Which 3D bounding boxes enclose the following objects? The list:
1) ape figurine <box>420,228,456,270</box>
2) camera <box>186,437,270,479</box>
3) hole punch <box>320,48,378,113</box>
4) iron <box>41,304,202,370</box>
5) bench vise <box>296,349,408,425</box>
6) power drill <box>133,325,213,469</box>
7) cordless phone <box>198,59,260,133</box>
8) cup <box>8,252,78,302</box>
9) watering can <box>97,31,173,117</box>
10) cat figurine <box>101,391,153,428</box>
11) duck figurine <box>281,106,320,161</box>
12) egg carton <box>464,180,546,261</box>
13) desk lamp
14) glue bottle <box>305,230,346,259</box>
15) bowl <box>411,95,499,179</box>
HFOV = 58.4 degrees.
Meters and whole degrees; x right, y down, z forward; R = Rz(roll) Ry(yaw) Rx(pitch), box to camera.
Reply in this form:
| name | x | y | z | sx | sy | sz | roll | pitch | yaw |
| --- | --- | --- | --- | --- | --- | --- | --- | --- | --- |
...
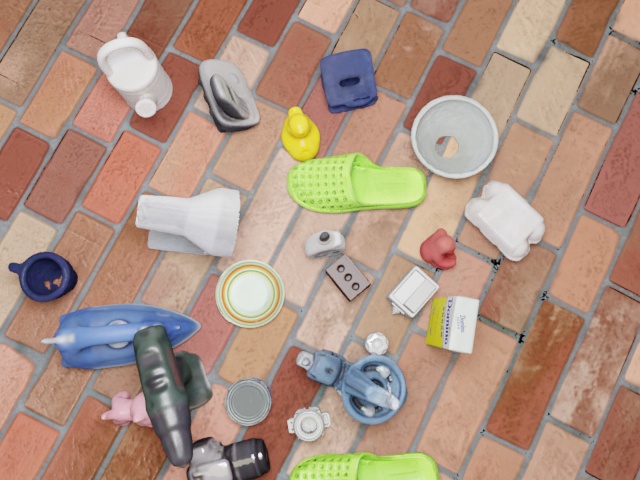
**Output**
| name | x | y | z | sx | sy | sz | roll | pitch | yaw |
| --- | --- | --- | --- | --- | --- | --- | --- | --- | --- |
| ape figurine | 0.231 | 0.015 | 1.086 | 0.076 | 0.092 | 0.078 | 5 | 82 | 1 |
| camera | -0.158 | 0.420 | 1.020 | 0.137 | 0.101 | 0.143 | -15 | 82 | -2 |
| hole punch | 0.059 | -0.314 | 1.133 | 0.108 | 0.091 | 0.101 | -13 | 82 | -2 |
| iron | -0.356 | 0.169 | 1.035 | 0.258 | 0.141 | 0.119 | -7 | 82 | -1 |
| bench vise | 0.058 | 0.257 | 0.985 | 0.207 | 0.220 | 0.121 | 5 | 82 | 1 |
| power drill | -0.249 | 0.259 | 0.989 | 0.075 | 0.208 | 0.229 | -22 | 82 | -3 |
| cordless phone | -0.182 | -0.292 | 1.081 | 0.094 | 0.185 | 0.147 | -25 | 82 | -3 |
| cup | -0.509 | 0.069 | 1.072 | 0.117 | 0.095 | 0.092 | 15 | 82 | 2 |
| watering can | -0.347 | -0.316 | 1.079 | 0.101 | 0.194 | 0.173 | -43 | 84 | -6 |
| cat figurine | -0.326 | 0.305 | 1.027 | 0.128 | 0.118 | 0.067 | -8 | 82 | -1 |
| duck figurine | -0.039 | -0.211 | 1.120 | 0.077 | 0.086 | 0.104 | -15 | 82 | -2 |
| egg carton | 0.357 | -0.039 | 1.105 | 0.107 | 0.069 | 0.150 | -45 | 84 | -6 |
| desk lamp | -0.232 | -0.029 | 1.028 | 0.203 | 0.213 | 0.118 | 5 | 82 | 1 |
| glue bottle | 0.010 | 0.004 | 1.045 | 0.078 | 0.173 | 0.037 | -10 | 82 | -1 |
| bowl | 0.258 | -0.193 | 1.125 | 0.167 | 0.075 | 0.167 | 0 | 82 | 0 |
